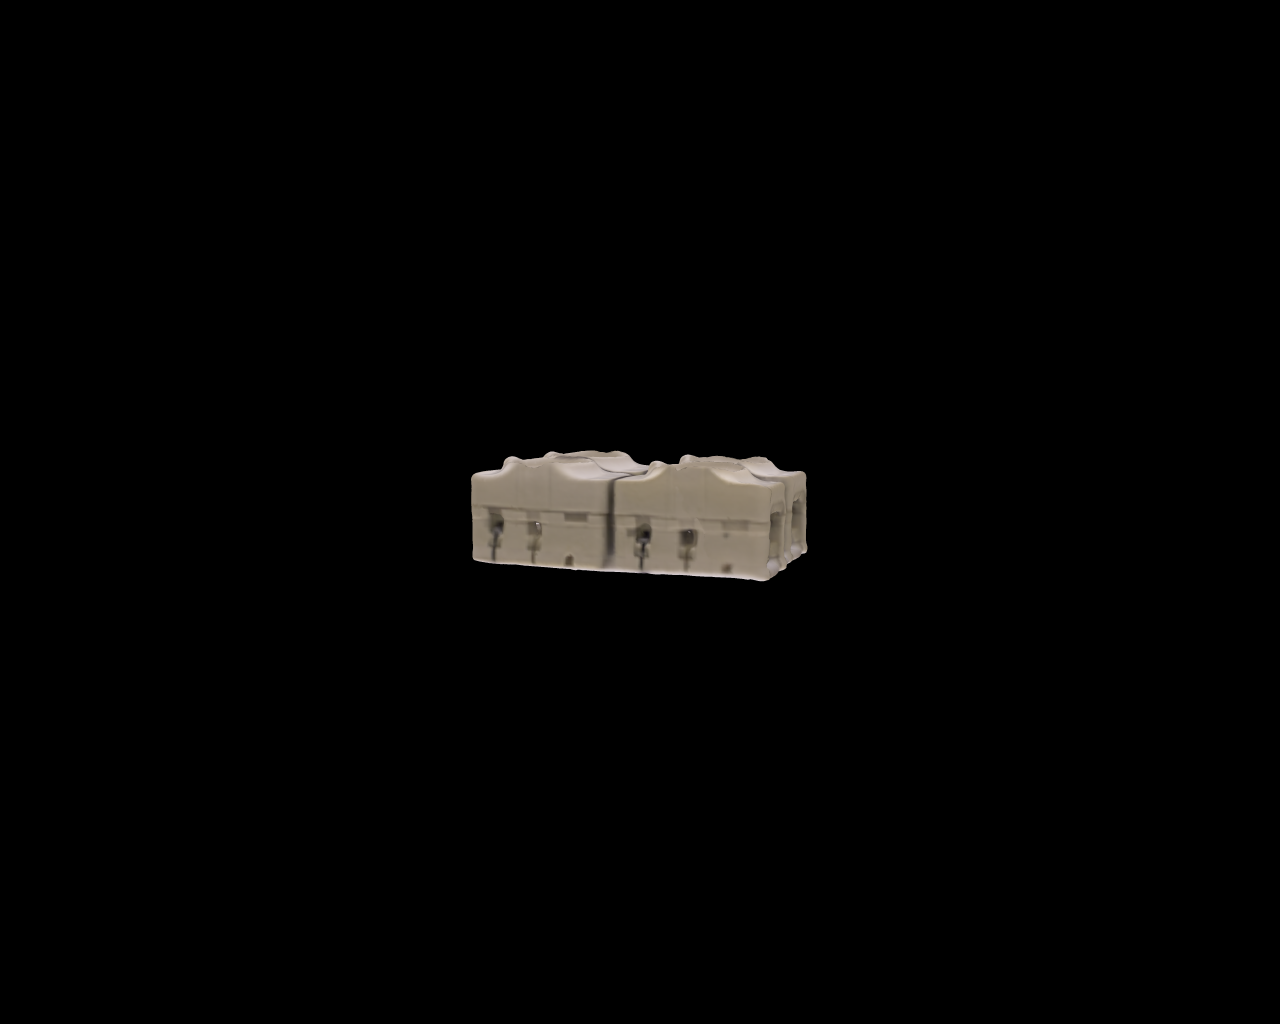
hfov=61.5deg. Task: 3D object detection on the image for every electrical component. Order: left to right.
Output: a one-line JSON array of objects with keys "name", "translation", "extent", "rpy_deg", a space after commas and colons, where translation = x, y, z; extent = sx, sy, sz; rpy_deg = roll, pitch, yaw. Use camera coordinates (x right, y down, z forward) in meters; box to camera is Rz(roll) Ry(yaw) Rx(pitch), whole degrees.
[{"name": "electrical component", "translation": [0.001, -0.003, 0.650], "extent": [0.186, 0.060, 0.105], "rpy_deg": [3, 8, 22]}]
